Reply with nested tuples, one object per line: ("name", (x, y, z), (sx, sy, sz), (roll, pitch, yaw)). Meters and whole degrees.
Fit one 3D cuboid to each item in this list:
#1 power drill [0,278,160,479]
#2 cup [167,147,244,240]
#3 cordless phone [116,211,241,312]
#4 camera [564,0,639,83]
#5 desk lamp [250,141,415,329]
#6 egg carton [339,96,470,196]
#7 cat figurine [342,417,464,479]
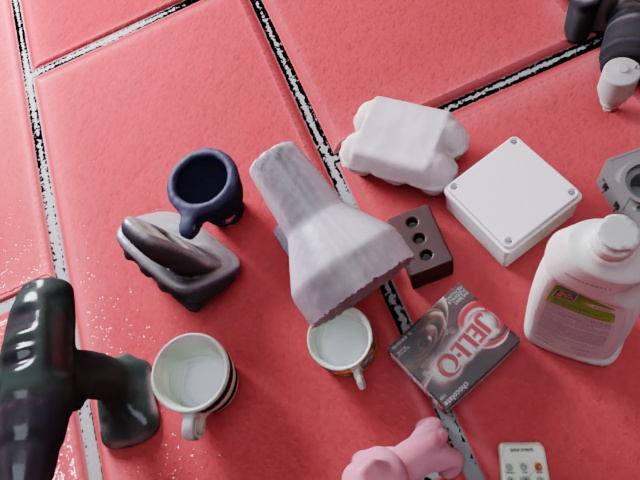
("power drill", (-0.252, 0.161, 0.598), (0.075, 0.209, 0.229), (-21, 64, 4))
("cup", (-0.137, -0.043, 0.723), (0.091, 0.095, 0.118), (8, 69, 17))
("cordless phone", (-0.186, -0.001, 0.666), (0.147, 0.185, 0.094), (32, 77, 24))
("camera", (0.373, -0.270, 0.698), (0.142, 0.101, 0.137), (16, 72, 20))
("desk lamp", (0.006, 0.002, 0.603), (0.118, 0.214, 0.203), (-34, 63, -3))
("egg carton", (0.104, -0.117, 0.712), (0.150, 0.069, 0.107), (17, 72, 20))
("cat figurine", (0.073, 0.219, 0.546), (0.128, 0.118, 0.067), (-34, 63, -3))
